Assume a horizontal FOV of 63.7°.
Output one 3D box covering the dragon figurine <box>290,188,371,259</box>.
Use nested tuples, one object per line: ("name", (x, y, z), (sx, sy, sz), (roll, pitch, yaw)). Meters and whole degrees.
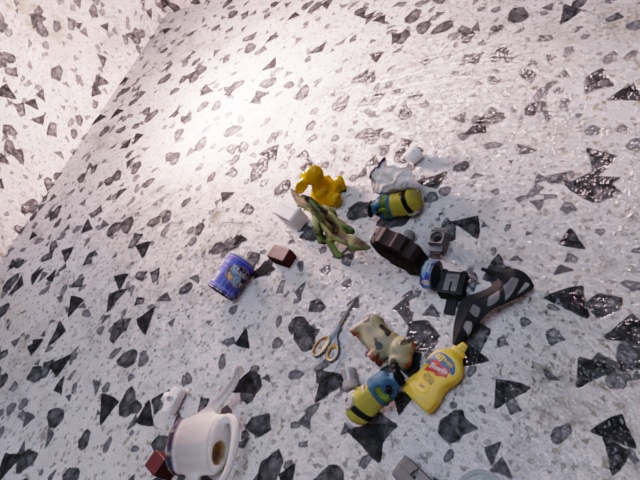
("dragon figurine", (0.005, -0.082, 1.628), (0.415, 0.123, 0.238), (42, -9, 25))

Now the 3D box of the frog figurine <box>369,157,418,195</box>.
("frog figurine", (0.249, -0.190, 1.683), (0.160, 0.120, 0.139), (26, 30, 25))

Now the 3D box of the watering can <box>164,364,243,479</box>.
("watering can", (-0.319, 0.535, 1.465), (0.223, 0.356, 0.102), (-13, -38, 23))
